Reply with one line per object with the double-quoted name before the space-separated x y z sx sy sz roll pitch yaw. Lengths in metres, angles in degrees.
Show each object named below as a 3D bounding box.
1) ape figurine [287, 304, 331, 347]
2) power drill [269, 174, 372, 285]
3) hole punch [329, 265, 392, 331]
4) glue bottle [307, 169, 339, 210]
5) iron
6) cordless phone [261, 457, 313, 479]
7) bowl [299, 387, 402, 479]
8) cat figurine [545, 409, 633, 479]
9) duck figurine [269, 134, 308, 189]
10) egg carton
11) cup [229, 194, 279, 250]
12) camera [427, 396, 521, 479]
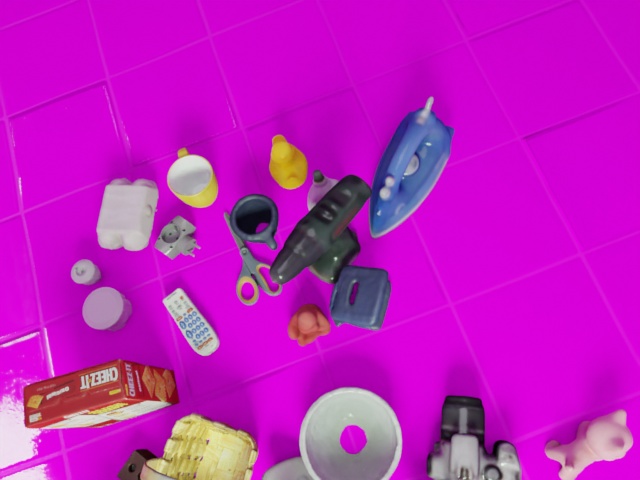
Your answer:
"ape figurine" -0.021 0.146 1.008 0.077 0.092 0.076 7 73 11
"power drill" 0.009 0.004 0.988 0.075 0.208 0.230 33 79 17
"hole punch" 0.069 0.101 1.010 0.101 0.091 0.109 12 74 12
"glue bottle" 0.008 -0.087 1.036 0.078 0.173 0.037 -4 71 7
"iron" 0.153 -0.133 1.047 0.118 0.141 0.258 25 77 15
"cordless phone" -0.044 0.415 0.874 0.094 0.185 0.147 -27 70 -1
"bowl" 0.053 0.330 0.946 0.167 0.075 0.167 -2 72 8
"cat figurine" 0.419 0.315 0.874 0.128 0.118 0.067 -33 70 -3
"duck figurine" -0.067 -0.157 1.116 0.077 0.086 0.104 -19 70 2
"egg carton" -0.379 -0.051 1.136 0.107 0.069 0.150 1 72 9
"cup" -0.106 -0.020 1.073 0.092 0.095 0.117 -35 71 -4
"camera" 0.243 0.320 0.908 0.143 0.101 0.137 3 73 9
